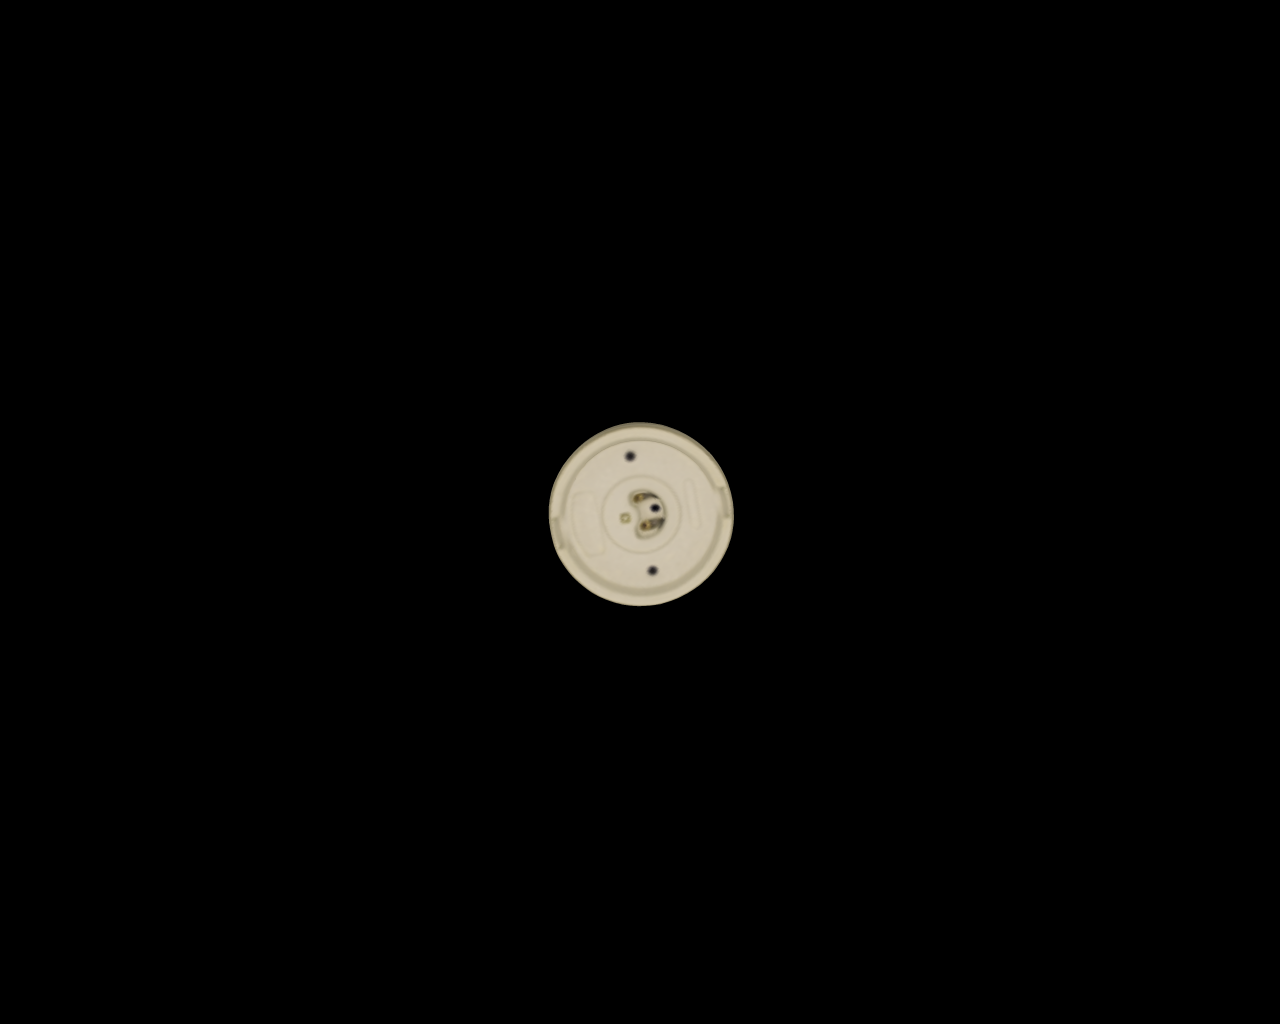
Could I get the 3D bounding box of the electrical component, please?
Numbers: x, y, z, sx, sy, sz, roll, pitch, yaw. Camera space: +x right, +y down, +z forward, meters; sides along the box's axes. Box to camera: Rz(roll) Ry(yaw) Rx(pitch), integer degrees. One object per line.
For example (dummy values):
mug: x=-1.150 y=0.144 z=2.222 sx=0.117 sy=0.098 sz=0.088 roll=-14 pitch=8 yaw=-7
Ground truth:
electrical component: x=0.001 y=-0.003 z=0.650 sx=0.108 sy=0.108 sz=0.060 roll=0 pitch=12 yaw=0
